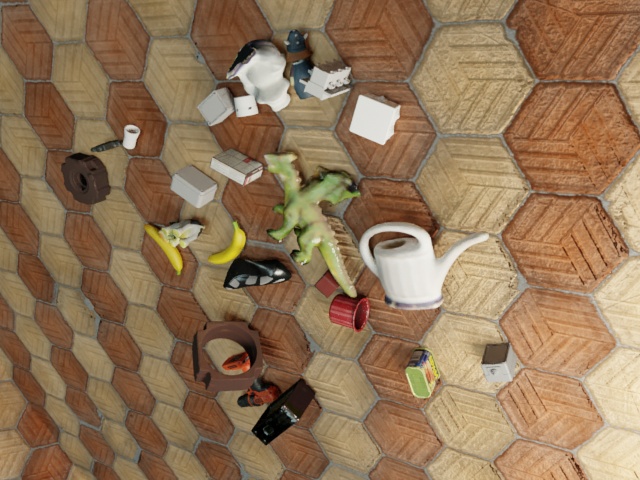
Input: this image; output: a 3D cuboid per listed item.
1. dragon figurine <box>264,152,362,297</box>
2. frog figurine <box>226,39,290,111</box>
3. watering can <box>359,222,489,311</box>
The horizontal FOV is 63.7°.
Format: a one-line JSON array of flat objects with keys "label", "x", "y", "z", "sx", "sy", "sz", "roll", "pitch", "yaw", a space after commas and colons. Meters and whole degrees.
[{"label": "dragon figurine", "x": 0.004, "y": -0.065, "z": 1.300, "sx": 0.411, "sy": 0.124, "sz": 0.239, "roll": 42, "pitch": 118, "yaw": 4}, {"label": "frog figurine", "x": -0.126, "y": -0.392, "z": 1.228, "sx": 0.158, "sy": 0.126, "sz": 0.135, "roll": 31, "pitch": 125, "yaw": -33}, {"label": "watering can", "x": 0.239, "y": 0.064, "z": 1.207, "sx": 0.347, "sy": 0.105, "sz": 0.221, "roll": 3, "pitch": 115, "yaw": 43}]
